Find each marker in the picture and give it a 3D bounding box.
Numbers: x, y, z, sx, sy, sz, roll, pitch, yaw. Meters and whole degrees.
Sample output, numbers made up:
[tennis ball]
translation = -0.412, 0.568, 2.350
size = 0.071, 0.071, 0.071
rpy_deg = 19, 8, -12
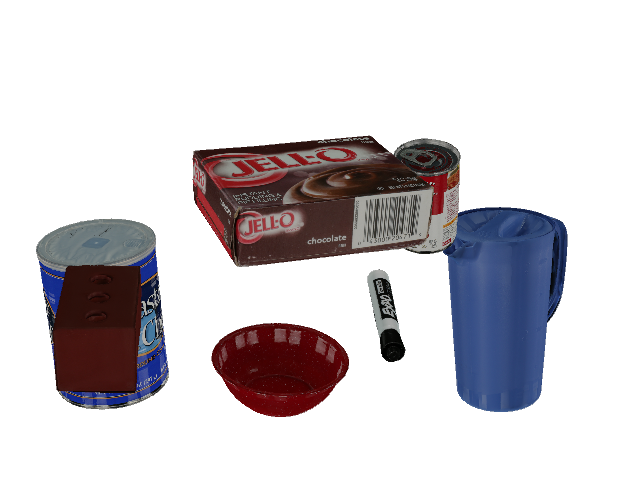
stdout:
[marker]
translation = 0.053, 0.061, 0.868
size = 0.020, 0.020, 0.121
rpy_deg = 0, 28, -3

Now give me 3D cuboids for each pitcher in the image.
[pitcher]
translation = 0.234, 0.084, 1.344
size = 0.149, 0.243, 0.145
rpy_deg = 1, 20, 12

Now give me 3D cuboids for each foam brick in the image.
[foam brick]
translation = -0.147, 0.058, 0.712
size = 0.053, 0.051, 0.078
rpy_deg = 1, 30, -8

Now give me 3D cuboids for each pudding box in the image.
[pudding box]
translation = -0.007, -0.025, 0.591
size = 0.113, 0.039, 0.090
rpy_deg = -5, 26, -20

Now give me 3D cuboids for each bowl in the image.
[bowl]
translation = -0.048, 0.160, 1.261
size = 0.162, 0.055, 0.162
rpy_deg = 3, 25, -1

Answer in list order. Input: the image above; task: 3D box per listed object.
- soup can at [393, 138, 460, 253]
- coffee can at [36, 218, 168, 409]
[soup can]
translation = 0.110, -0.046, 1.112
size = 0.068, 0.102, 0.068
rpy_deg = -2, 36, 1
[coffee can]
translation = -0.193, 0.064, 0.954
size = 0.103, 0.140, 0.103
rpy_deg = -2, 24, 1
